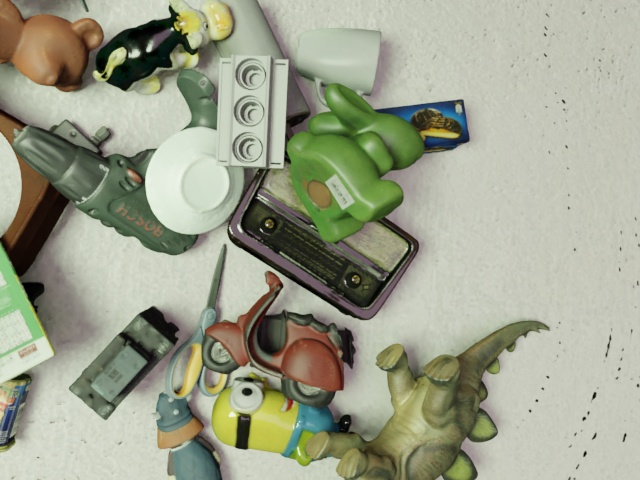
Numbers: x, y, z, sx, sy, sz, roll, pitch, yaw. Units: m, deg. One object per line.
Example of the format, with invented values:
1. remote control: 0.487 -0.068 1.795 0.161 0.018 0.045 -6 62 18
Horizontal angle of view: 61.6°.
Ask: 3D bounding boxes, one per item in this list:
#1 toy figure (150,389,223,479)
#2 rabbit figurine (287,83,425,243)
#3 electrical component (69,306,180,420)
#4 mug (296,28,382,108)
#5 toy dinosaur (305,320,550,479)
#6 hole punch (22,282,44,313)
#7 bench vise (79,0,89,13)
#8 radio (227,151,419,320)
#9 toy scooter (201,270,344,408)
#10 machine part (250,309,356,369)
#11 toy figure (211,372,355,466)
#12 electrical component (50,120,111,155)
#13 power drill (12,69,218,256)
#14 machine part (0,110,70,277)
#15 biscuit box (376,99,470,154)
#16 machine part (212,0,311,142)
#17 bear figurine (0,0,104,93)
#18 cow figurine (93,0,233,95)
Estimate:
1. toy figure: -0.170 0.261 0.674 0.058 0.064 0.154 -24 87 28
2. rabbit figurine: 0.046 -0.100 0.643 0.170 0.121 0.159 -36 83 -34
3. electrical component: -0.225 0.141 0.630 0.058 0.134 0.115 41 85 -6
4. mug: 0.021 -0.229 0.715 0.107 0.081 0.109 11 95 2
5. toy dinosaur: 0.141 0.224 0.682 0.471 0.105 0.198 -39 122 -17
6. hole punch: -0.385 0.103 0.617 0.142 0.116 0.092 2 96 -9
7. bench vise: -0.401 -0.311 0.610 0.241 0.128 0.223 10 70 7
8. radio: -0.001 -0.002 0.701 0.229 0.073 0.131 33 82 -5
9. toy scooter: -0.044 0.117 0.658 0.184 0.075 0.135 21 83 -3
10. machine part: -0.020 0.138 0.714 0.139 0.039 0.084 7 82 -8
11. toy figure: -0.049 0.236 0.685 0.180 0.082 0.089 23 82 -11
12. electrical component: -0.313 -0.119 0.678 0.063 0.021 0.094 45 82 -6
13. power drill: -0.197 -0.103 0.629 0.207 0.086 0.231 -57 132 -21
14. machine part: -0.409 -0.059 0.617 0.201 0.087 0.201 30 89 -1
15. biscuit box: 0.096 -0.144 0.729 0.203 0.059 0.062 -9 90 -10
16. machine part: -0.081 -0.223 0.693 0.079 0.079 0.243 -27 92 -9
17. bear figurine: -0.338 -0.201 0.572 0.195 0.120 0.132 17 43 -43
18. cow figurine: -0.188 -0.235 0.637 0.167 0.098 0.068 -25 96 20
